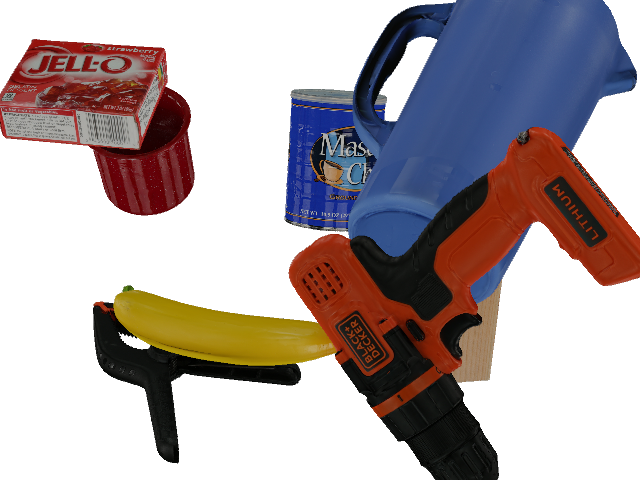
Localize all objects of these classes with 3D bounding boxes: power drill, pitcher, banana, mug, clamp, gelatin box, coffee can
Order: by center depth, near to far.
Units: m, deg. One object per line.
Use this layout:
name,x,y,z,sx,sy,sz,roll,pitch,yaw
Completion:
power drill,0.096,0.039,0.627,0.188,0.184,0.057,-38,-4,16
gelatin box,-0.146,-0.092,0.659,0.089,0.030,0.073,6,43,5
pitcher,0.105,-0.077,0.757,0.145,0.242,0.149,46,-36,-22
banana,-0.082,0.063,0.803,0.198,0.037,0.069,12,30,21
mug,-0.158,-0.085,0.938,0.093,0.117,0.081,-16,-39,-11
clamp,-0.133,0.112,0.998,0.164,0.036,0.210,-22,42,-37
coffee can,0.015,-0.088,1.149,0.103,0.140,0.103,4,12,-1

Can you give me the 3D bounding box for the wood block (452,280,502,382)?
wood block,0.110,0.024,0.968,0.090,0.206,0.090,-4,34,-5
